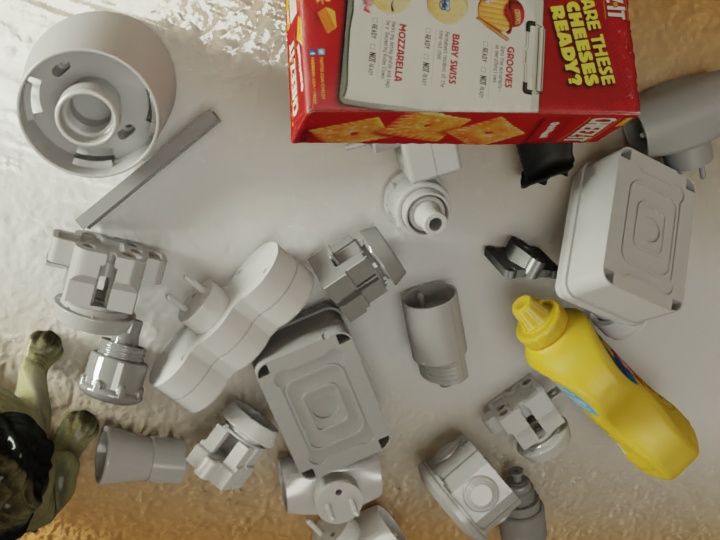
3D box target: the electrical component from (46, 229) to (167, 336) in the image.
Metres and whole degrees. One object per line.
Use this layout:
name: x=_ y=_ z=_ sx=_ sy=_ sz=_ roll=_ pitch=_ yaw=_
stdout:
electrical component: x=-0.179 y=0.010 z=0.743 sx=0.078 sy=0.058 sz=0.057 roll=13 pitch=103 yaw=-18

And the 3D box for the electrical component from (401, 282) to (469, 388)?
electrical component: x=0.060 y=0.055 z=0.832 sx=0.043 sy=0.043 sz=0.081 roll=-16 pitch=115 yaw=-7

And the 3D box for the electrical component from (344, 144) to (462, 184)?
electrical component: x=0.023 y=-0.104 z=0.754 sx=0.076 sy=0.047 sz=0.083 roll=-16 pitch=115 yaw=-4

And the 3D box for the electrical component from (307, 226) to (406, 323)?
electrical component: x=0.000 y=0.000 z=0.791 sx=0.055 sy=0.048 sz=0.066 roll=-34 pitch=133 yaw=2

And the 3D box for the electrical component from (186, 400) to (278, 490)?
electrical component: x=-0.095 y=0.133 z=0.820 sx=0.048 sy=0.066 sz=0.055 roll=37 pitch=91 yaw=16

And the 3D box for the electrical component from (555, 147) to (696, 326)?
electrical component: x=0.196 y=-0.023 z=0.796 sx=0.078 sy=0.057 sz=0.113 roll=22 pitch=67 yaw=-22

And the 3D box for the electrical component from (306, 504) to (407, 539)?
electrical component: x=-0.013 y=0.223 z=0.885 sx=0.077 sy=0.043 sz=0.079 roll=-38 pitch=116 yaw=4

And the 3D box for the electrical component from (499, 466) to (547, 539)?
electrical component: x=0.137 y=0.203 z=0.917 sx=0.040 sy=0.040 sz=0.078 roll=-14 pitch=115 yaw=-8

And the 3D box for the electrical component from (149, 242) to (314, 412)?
electrical component: x=-0.105 y=0.032 z=0.775 sx=0.074 sy=0.052 sz=0.138 roll=40 pitch=98 yaw=-25

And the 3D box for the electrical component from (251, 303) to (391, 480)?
electrical component: x=-0.032 y=0.091 z=0.817 sx=0.078 sy=0.057 sz=0.113 roll=-23 pitch=116 yaw=-4

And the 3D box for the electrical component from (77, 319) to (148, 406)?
electrical component: x=-0.174 y=0.065 z=0.779 sx=0.048 sy=0.048 sz=0.062 roll=17 pitch=88 yaw=-20

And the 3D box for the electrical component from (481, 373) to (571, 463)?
electrical component: x=0.141 y=0.124 z=0.882 sx=0.066 sy=0.048 sz=0.055 roll=-36 pitch=109 yaw=2

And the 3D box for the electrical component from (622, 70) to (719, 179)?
electrical component: x=0.245 y=-0.101 z=0.812 sx=0.077 sy=0.044 sz=0.079 roll=-21 pitch=116 yaw=-5

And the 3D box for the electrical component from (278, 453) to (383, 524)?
electrical component: x=-0.020 y=0.172 z=0.842 sx=0.077 sy=0.079 sz=0.044 roll=-8 pitch=113 yaw=-11

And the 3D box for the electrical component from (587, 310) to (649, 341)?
electrical component: x=0.198 y=0.024 z=0.853 sx=0.045 sy=0.045 sz=0.055 roll=-44 pitch=116 yaw=7

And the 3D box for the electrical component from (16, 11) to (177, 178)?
electrical component: x=-0.173 y=-0.112 z=0.704 sx=0.099 sy=0.064 sz=0.099 roll=-1 pitch=122 yaw=-2

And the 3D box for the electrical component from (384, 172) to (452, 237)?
electrical component: x=0.046 y=-0.043 z=0.776 sx=0.048 sy=0.062 sz=0.048 roll=-5 pitch=114 yaw=-12

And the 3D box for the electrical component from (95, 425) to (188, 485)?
electrical component: x=-0.164 y=0.143 z=0.815 sx=0.065 sy=0.044 sz=0.044 roll=9 pitch=110 yaw=-23

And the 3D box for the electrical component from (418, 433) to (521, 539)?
electrical component: x=0.088 y=0.176 z=0.872 sx=0.051 sy=0.080 sz=0.080 roll=-40 pitch=116 yaw=-1
